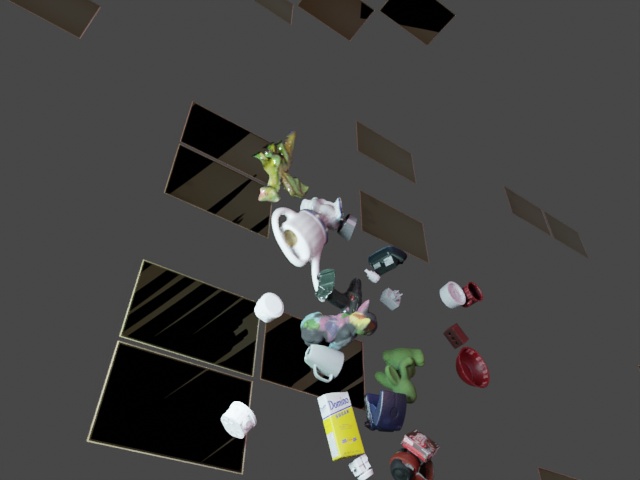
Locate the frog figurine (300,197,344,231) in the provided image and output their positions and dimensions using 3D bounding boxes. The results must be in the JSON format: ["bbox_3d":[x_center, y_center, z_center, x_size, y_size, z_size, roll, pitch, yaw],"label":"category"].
[{"bbox_3d":[0.006,-0.098,1.957,0.159,0.120,0.140,-3,61,-1],"label":"frog figurine"}]

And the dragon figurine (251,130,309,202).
[{"bbox_3d":[-0.128,-0.267,1.984,0.241,0.121,0.418,59,39,-13],"label":"dragon figurine"}]

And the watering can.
[{"bbox_3d":[-0.042,0.028,1.789,0.346,0.103,0.228,58,38,-7],"label":"watering can"}]
